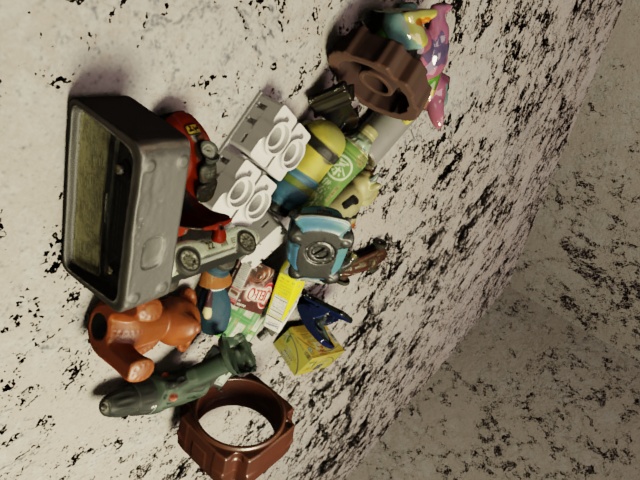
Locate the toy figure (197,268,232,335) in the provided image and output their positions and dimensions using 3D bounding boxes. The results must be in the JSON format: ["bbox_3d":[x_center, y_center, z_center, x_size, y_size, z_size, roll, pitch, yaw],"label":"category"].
[{"bbox_3d":[-0.178,0.084,0.907,0.058,0.064,0.154,1,107,-13],"label":"toy figure"}]

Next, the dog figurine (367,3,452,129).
[{"bbox_3d":[0.168,-0.300,0.952,0.191,0.109,0.219,-34,126,-41],"label":"dog figurine"}]

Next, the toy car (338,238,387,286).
[{"bbox_3d":[0.109,0.057,1.365,0.202,0.053,0.089,-20,139,-51],"label":"toy car"}]

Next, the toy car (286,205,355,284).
[{"bbox_3d":[-0.002,-0.003,0.919,0.103,0.109,0.161,-87,-176,-47],"label":"toy car"}]

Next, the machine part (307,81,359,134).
[{"bbox_3d":[0.032,-0.227,0.928,0.084,0.039,0.138,-26,163,12],"label":"machine part"}]

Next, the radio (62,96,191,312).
[{"bbox_3d":[-0.229,-0.038,0.623,0.073,0.131,0.229,-24,138,-49],"label":"radio"}]

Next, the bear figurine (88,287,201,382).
[{"bbox_3d":[-0.235,0.131,0.801,0.195,0.132,0.120,12,88,-55],"label":"bear figurine"}]

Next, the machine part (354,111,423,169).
[{"bbox_3d":[0.129,-0.225,1.068,0.243,0.079,0.079,-50,152,-16],"label":"machine part"}]

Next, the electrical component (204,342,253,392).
[{"bbox_3d":[-0.192,0.241,1.072,0.119,0.048,0.074,-55,153,-4],"label":"electrical component"}]

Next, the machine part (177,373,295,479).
[{"bbox_3d":[-0.167,0.370,1.082,0.201,0.201,0.087,-21,134,-48],"label":"machine part"}]

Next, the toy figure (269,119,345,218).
[{"bbox_3d":[-0.026,-0.120,0.912,0.180,0.089,0.082,-58,159,0],"label":"toy figure"}]

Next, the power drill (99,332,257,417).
[{"bbox_3d":[-0.223,0.235,0.908,0.207,0.086,0.232,-34,163,11],"label":"power drill"}]

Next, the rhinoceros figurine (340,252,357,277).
[{"bbox_3d":[0.010,0.029,1.159,0.112,0.073,0.190,-46,155,2],"label":"rhinoceros figurine"}]

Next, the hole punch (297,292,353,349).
[{"bbox_3d":[0.001,0.189,1.253,0.092,0.116,0.142,-60,156,-6],"label":"hole punch"}]

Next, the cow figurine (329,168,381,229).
[{"bbox_3d":[0.048,-0.080,1.090,0.195,0.086,0.127,-31,150,-39],"label":"cow figurine"}]

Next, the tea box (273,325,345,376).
[{"bbox_3d":[-0.024,0.260,1.299,0.068,0.098,0.169,-46,155,19],"label":"tea box"}]

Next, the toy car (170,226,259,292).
[{"bbox_3d":[-0.172,0.023,0.796,0.073,0.056,0.202,-35,171,37],"label":"toy car"}]

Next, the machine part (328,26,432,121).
[{"bbox_3d":[0.099,-0.267,0.878,0.056,0.180,0.179,-57,153,-7],"label":"machine part"}]

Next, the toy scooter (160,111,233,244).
[{"bbox_3d":[-0.165,-0.067,0.695,0.075,0.135,0.183,-24,137,-45],"label":"toy scooter"}]

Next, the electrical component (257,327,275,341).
[{"bbox_3d":[-0.104,0.178,1.175,0.094,0.021,0.063,-43,149,-18],"label":"electrical component"}]
